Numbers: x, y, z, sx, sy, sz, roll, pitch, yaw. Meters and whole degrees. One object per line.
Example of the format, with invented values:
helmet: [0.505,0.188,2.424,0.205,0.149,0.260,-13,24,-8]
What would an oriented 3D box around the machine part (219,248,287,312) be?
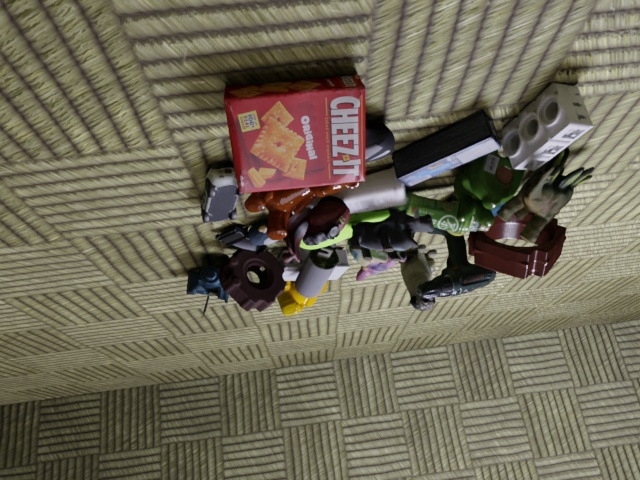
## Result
machine part: [-0.170,0.096,1.395,0.179,0.179,0.056,9,148,-36]

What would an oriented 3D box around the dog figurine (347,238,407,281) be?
dog figurine: [0.129,0.042,1.461,0.191,0.108,0.219,3,157,-26]

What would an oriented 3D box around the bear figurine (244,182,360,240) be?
bear figurine: [-0.030,-0.096,1.053,0.196,0.132,0.120,-13,130,26]

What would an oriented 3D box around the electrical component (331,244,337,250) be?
electrical component: [-0.003,-0.004,1.375,0.075,0.048,0.119,-13,156,9]

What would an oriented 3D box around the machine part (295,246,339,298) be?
machine part: [-0.010,0.083,1.395,0.079,0.079,0.243,0,149,-19]

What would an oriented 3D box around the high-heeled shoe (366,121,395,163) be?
high-heeled shoe: [0.014,-0.147,0.993,0.249,0.086,0.145,-29,149,28]

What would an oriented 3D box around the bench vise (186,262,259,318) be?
bench vise: [-0.251,0.127,1.507,0.241,0.129,0.223,5,152,-10]

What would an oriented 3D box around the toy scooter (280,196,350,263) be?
toy scooter: [-0.024,-0.015,1.119,0.184,0.135,0.075,-17,127,24]

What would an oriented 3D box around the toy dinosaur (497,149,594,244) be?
toy dinosaur: [0.479,-0.099,1.146,0.198,0.105,0.471,-55,162,22]

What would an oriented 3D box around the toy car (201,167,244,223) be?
toy car: [-0.202,-0.089,1.101,0.073,0.056,0.201,-7,159,-20]

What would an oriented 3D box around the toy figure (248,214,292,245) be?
toy figure: [-0.095,-0.030,1.277,0.155,0.057,0.064,-18,-166,18]

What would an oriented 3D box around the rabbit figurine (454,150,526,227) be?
rabbit figurine: [0.343,-0.109,1.129,0.121,0.159,0.170,9,174,-11]

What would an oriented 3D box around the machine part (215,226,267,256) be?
machine part: [-0.186,0.000,1.338,0.084,0.039,0.138,-27,150,27]

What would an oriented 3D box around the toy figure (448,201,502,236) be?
toy figure: [0.375,-0.074,1.288,0.180,0.089,0.082,-23,145,36]

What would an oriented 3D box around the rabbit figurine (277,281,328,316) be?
rabbit figurine: [-0.051,0.165,1.686,0.173,0.122,0.162,-28,160,-2]

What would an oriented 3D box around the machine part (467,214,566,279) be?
machine part: [0.487,0.006,1.335,0.201,0.202,0.087,-36,134,-40]

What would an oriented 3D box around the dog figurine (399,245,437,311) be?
dog figurine: [0.307,0.131,1.620,0.121,0.190,0.172,-23,154,32]

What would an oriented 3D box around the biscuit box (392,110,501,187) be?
biscuit box: [0.240,-0.172,1.044,0.203,0.063,0.059,-22,155,30]

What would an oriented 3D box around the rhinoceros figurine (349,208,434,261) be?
rhinoceros figurine: [0.157,-0.014,1.182,0.190,0.112,0.073,-9,149,33]

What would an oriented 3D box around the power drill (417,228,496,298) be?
power drill: [0.340,0.047,1.415,0.232,0.207,0.086,-4,150,-16]
